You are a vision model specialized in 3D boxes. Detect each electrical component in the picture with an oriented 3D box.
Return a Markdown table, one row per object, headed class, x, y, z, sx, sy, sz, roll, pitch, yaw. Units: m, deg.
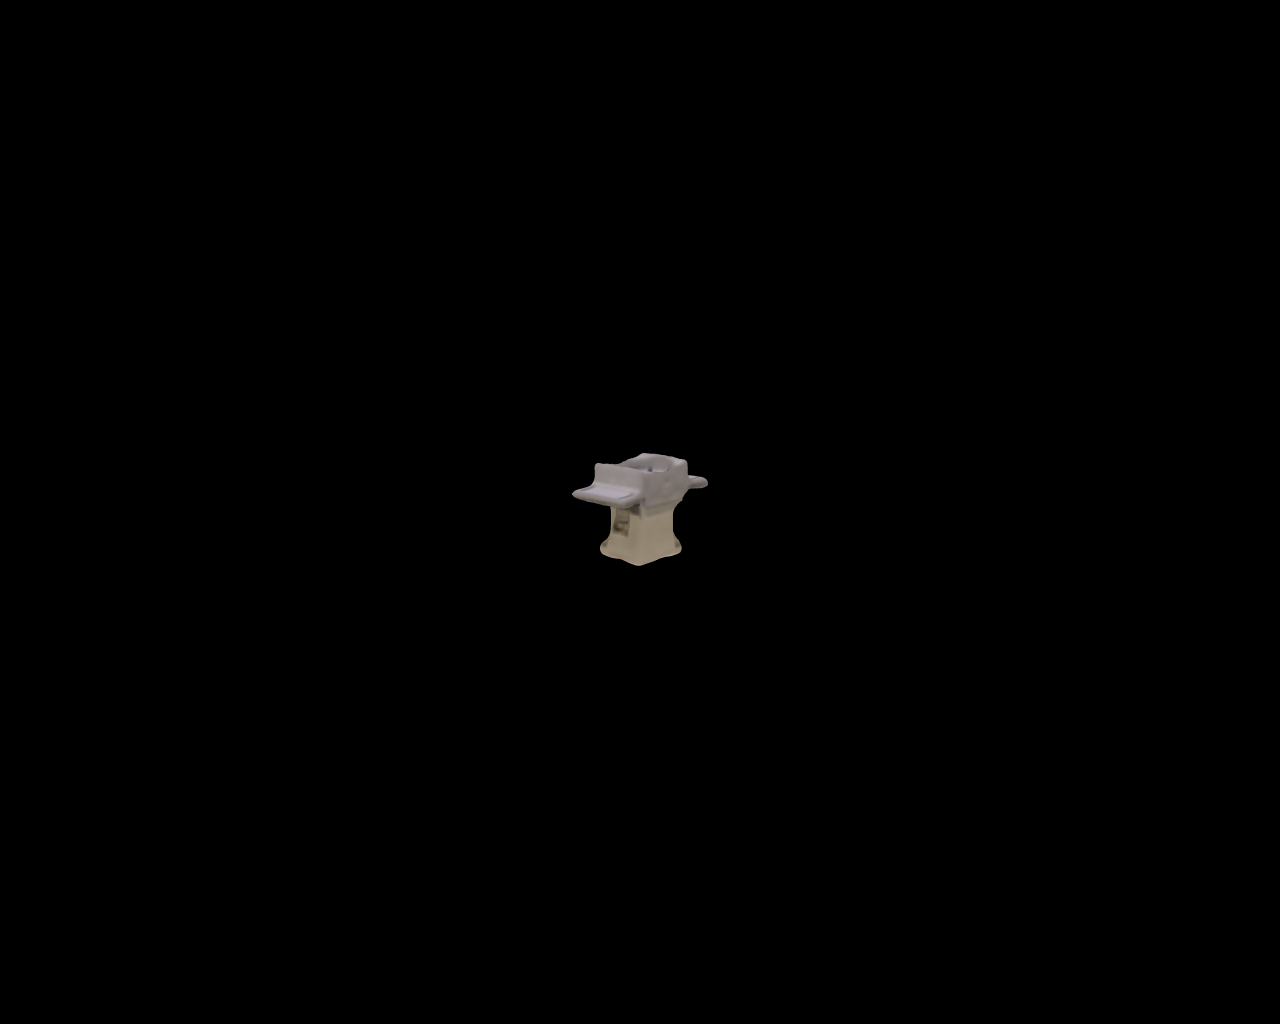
| class | x | y | z | sx | sy | sz | roll | pitch | yaw |
| --- | --- | --- | --- | --- | --- | --- | --- | --- | --- |
| electrical component | 0.001 | -0.003 | 0.650 | 0.042 | 0.063 | 0.081 | 14 | 20 | 42 |
